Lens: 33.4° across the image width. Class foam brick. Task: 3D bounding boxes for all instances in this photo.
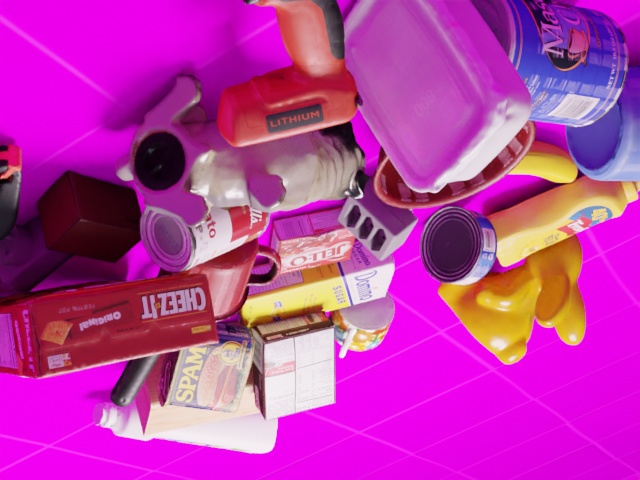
[{"bbox_3d":[-0.202,-0.019,0.947,0.051,0.053,0.078,-36,147,29],"label":"foam brick"}]

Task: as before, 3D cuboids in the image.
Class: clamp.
[{"bbox_3d":[-0.316,-0.005,0.898,0.210,0.036,0.164,-31,136,16],"label":"clamp"},{"bbox_3d":[-0.170,0.086,1.137,0.039,0.120,0.172,29,111,-25],"label":"clamp"}]

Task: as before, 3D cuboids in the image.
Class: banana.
[{"bbox_3d":[0.204,-0.081,1.114,0.197,0.037,0.070,-2,165,-27],"label":"banana"}]

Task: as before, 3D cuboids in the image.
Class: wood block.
[{"bbox_3d":[-0.116,0.158,1.279,0.205,0.091,0.090,-8,150,-20],"label":"wood block"}]

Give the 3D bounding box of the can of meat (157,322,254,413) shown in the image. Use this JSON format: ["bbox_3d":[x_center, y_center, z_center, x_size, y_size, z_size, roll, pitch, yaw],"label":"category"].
[{"bbox_3d":[-0.125,0.138,1.173,0.083,0.057,0.102,11,108,-20],"label":"can of meat"}]

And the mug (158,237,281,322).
[{"bbox_3d":[-0.095,0.021,1.042,0.117,0.093,0.082,8,140,-12],"label":"mug"}]

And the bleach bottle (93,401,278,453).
[{"bbox_3d":[-0.182,0.237,1.399,0.250,0.068,0.103,13,170,-37],"label":"bleach bottle"}]

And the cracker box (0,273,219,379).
[{"bbox_3d":[-0.213,0.076,0.984,0.163,0.072,0.214,-9,180,-30],"label":"cracker box"}]

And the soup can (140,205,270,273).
[{"bbox_3d":[-0.103,-0.018,0.956,0.102,0.068,0.069,-27,165,-47],"label":"soup can"}]

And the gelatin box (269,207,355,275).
[{"bbox_3d":[-0.007,0.001,1.129,0.089,0.030,0.073,-11,151,-14],"label":"gelatin box"}]

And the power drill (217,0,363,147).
[{"bbox_3d":[-0.045,-0.158,0.734,0.184,0.057,0.188,-13,131,-9],"label":"power drill"}]

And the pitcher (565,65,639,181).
[{"bbox_3d":[0.373,-0.127,1.054,0.242,0.149,0.145,-4,164,-21],"label":"pitcher"}]

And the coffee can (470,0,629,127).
[{"bbox_3d":[0.171,-0.151,0.890,0.140,0.103,0.103,2,146,-35],"label":"coffee can"}]

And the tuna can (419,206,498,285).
[{"bbox_3d":[0.153,0.007,1.181,0.033,0.086,0.086,9,141,-45],"label":"tuna can"}]

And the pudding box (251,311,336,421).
[{"bbox_3d":[-0.029,0.144,1.215,0.090,0.039,0.113,-12,122,-20],"label":"pudding box"}]

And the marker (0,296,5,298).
[{"bbox_3d":[-0.334,0.063,1.047,0.120,0.020,0.020,2,145,-35],"label":"marker"}]

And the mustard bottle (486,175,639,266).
[{"bbox_3d":[0.284,-0.034,1.218,0.192,0.058,0.096,-25,158,9],"label":"mustard bottle"}]

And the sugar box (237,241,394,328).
[{"bbox_3d":[-0.007,0.051,1.200,0.176,0.048,0.093,-12,155,-10],"label":"sugar box"}]

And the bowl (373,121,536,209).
[{"bbox_3d":[0.118,-0.096,1.007,0.162,0.055,0.162,-15,152,-8],"label":"bowl"}]
